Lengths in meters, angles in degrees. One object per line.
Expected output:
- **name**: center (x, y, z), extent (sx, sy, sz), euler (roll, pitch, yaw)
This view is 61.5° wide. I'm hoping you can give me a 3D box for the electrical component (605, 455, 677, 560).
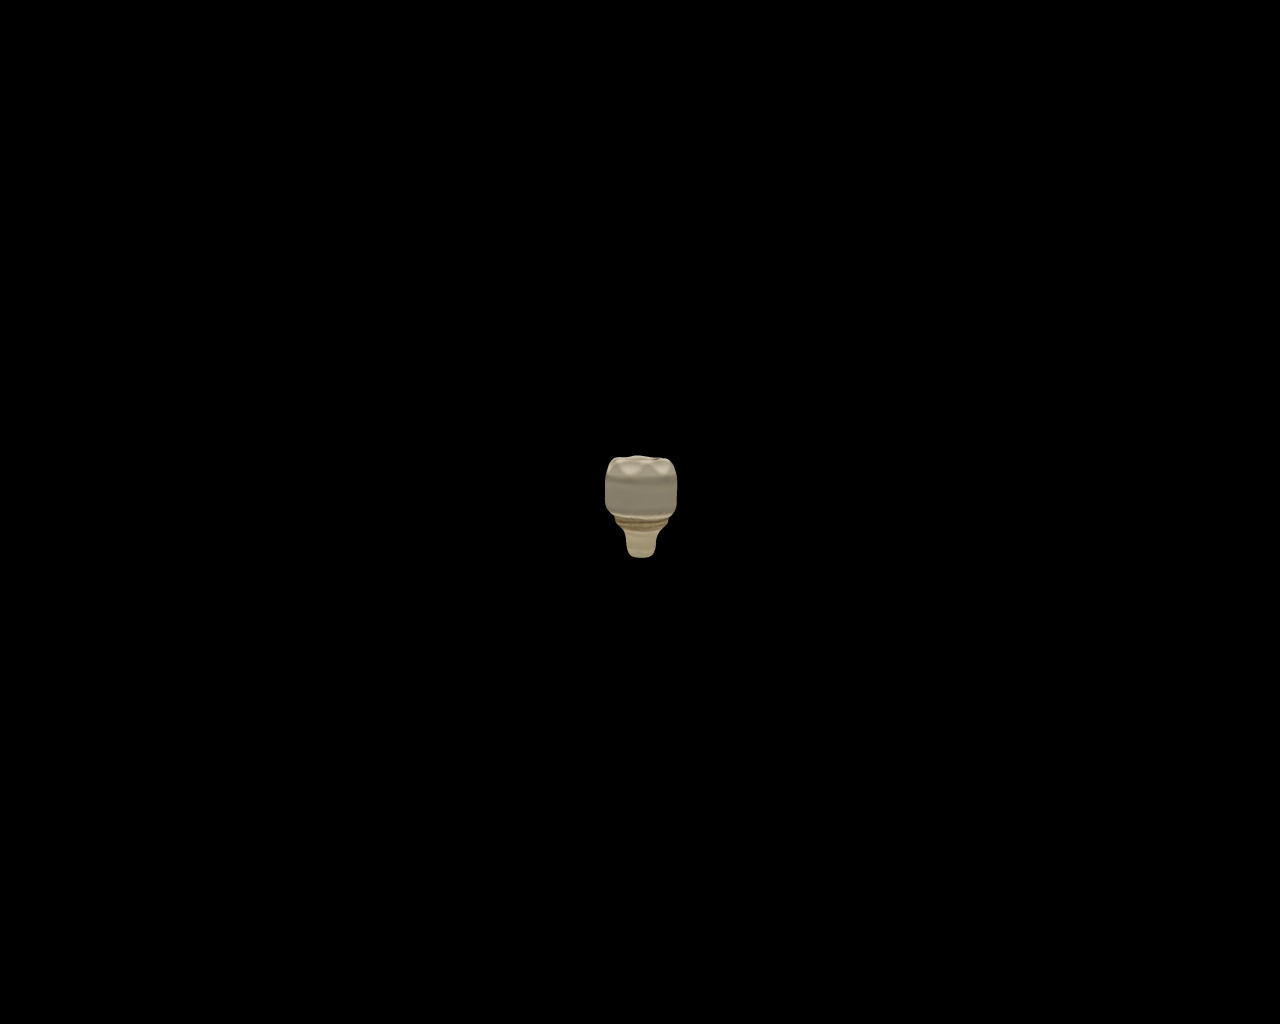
- **electrical component**: center (0.001, -0.003, 0.650), extent (0.043, 0.062, 0.043), euler (0, 8, 0)
